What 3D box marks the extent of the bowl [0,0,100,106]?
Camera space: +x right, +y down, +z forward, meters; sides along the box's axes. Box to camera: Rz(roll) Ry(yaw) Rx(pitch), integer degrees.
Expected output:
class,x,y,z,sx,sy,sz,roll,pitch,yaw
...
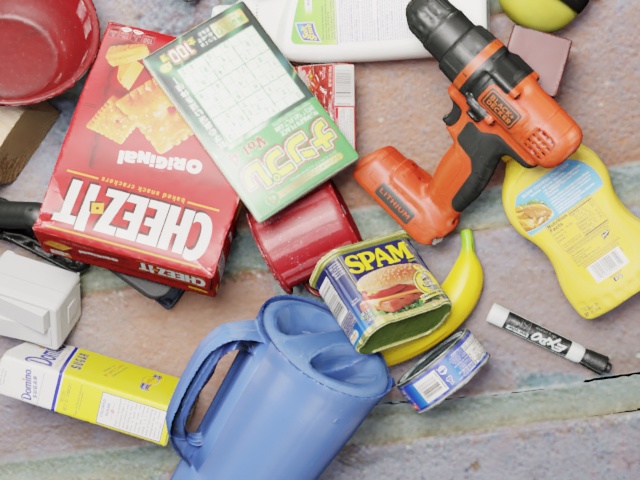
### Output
class,x,y,z,sx,sy,sz,roll,pitch,yaw
bowl,-0.280,-0.178,0.957,0.162,0.055,0.162,6,65,-13

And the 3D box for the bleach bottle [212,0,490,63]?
class,x,y,z,sx,sy,sz,roll,pitch,yaw
bleach bottle,0.025,-0.212,0.965,0.251,0.068,0.102,-1,94,12

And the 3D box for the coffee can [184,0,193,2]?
class,x,y,z,sx,sy,sz,roll,pitch,yaw
coffee can,-0.151,-0.297,0.963,0.140,0.102,0.103,35,100,4

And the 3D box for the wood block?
class,x,y,z,sx,sy,sz,roll,pitch,yaw
wood block,-0.367,-0.150,1.022,0.206,0.090,0.090,38,100,4

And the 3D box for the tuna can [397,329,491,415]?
class,x,y,z,sx,sy,sz,roll,pitch,yaw
tuna can,0.112,0.119,0.973,0.086,0.086,0.034,-40,88,11

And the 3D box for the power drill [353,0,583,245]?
class,x,y,z,sx,sy,sz,roll,pitch,yaw
power drill,0.107,-0.097,0.921,0.184,0.057,0.188,47,135,6

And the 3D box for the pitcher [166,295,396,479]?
class,x,y,z,sx,sy,sz,roll,pitch,yaw
pitcher,-0.057,0.176,0.967,0.149,0.144,0.243,37,113,11

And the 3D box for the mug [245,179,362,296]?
class,x,y,z,sx,sy,sz,roll,pitch,yaw
mug,-0.006,0.001,0.985,0.081,0.093,0.117,-26,114,6

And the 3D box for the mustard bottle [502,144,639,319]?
class,x,y,z,sx,sy,sz,roll,pitch,yaw
mustard bottle,0.220,-0.031,0.953,0.096,0.058,0.191,-37,90,17

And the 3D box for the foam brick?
class,x,y,z,sx,sy,sz,roll,pitch,yaw
foam brick,0.186,-0.154,0.935,0.053,0.078,0.051,17,97,7

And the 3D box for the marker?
class,x,y,z,sx,sy,sz,roll,pitch,yaw
marker,0.213,0.093,0.987,0.121,0.020,0.020,25,100,6

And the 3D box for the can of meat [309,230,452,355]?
class,x,y,z,sx,sy,sz,roll,pitch,yaw
can of meat,0.056,0.048,0.947,0.084,0.101,0.058,58,145,27

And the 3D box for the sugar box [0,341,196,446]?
class,x,y,z,sx,sy,sz,roll,pitch,yaw
sugar box,-0.212,0.142,1.027,0.176,0.093,0.048,18,98,7

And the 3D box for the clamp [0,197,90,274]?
class,x,y,z,sx,sy,sz,roll,pitch,yaw
clamp,-0.307,-0.024,1.020,0.171,0.120,0.039,19,63,9

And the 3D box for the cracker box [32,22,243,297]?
class,x,y,z,sx,sy,sz,roll,pitch,yaw
cracker box,-0.142,-0.076,0.955,0.164,0.072,0.213,15,71,2

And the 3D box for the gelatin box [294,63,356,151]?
class,x,y,z,sx,sy,sz,roll,pitch,yaw
gelatin box,-0.003,-0.115,0.977,0.073,0.030,0.089,5,98,47

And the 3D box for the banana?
class,x,y,z,sx,sy,sz,roll,pitch,yaw
banana,0.083,0.076,1.001,0.198,0.037,0.070,-38,60,8
